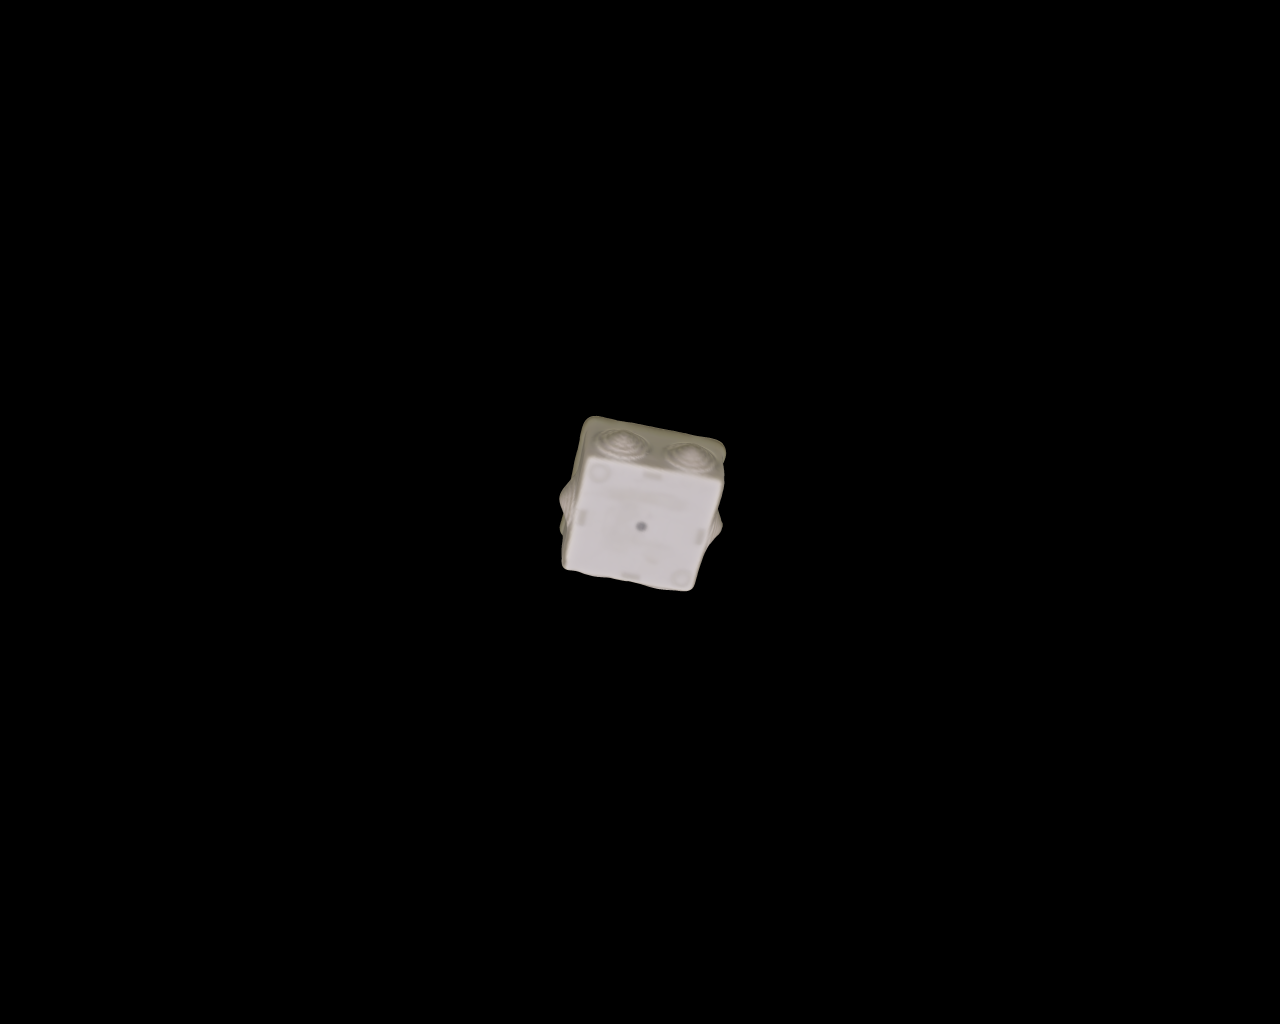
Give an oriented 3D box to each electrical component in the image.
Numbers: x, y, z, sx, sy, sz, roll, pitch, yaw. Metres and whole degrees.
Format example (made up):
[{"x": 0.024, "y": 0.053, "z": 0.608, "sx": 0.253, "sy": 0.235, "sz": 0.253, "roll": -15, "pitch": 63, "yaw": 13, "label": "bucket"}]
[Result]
[{"x": 0.001, "y": -0.003, "z": 0.650, "sx": 0.100, "sy": 0.099, "sz": 0.048, "roll": 11, "pitch": 30, "yaw": -7, "label": "electrical component"}]
